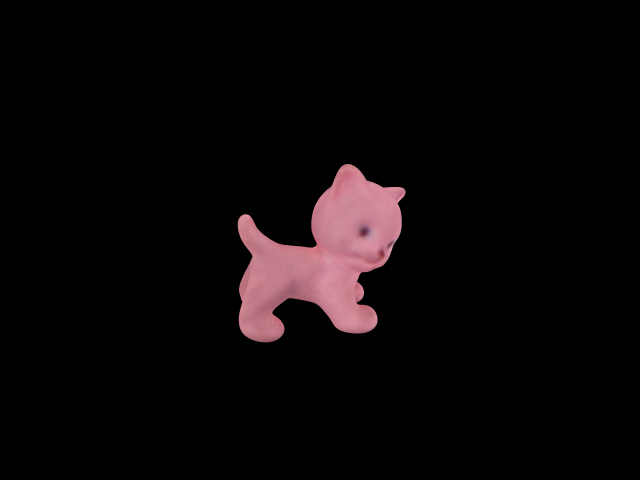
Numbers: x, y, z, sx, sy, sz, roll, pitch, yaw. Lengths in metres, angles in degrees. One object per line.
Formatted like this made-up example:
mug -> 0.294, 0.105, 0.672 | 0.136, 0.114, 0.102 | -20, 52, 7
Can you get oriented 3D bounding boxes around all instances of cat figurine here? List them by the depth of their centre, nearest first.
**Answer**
cat figurine -> 0.004, 0.001, 0.400 | 0.128, 0.118, 0.067 | -5, 24, -10
